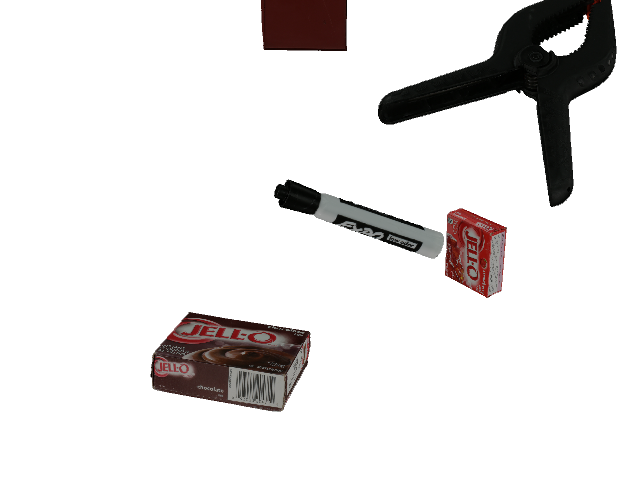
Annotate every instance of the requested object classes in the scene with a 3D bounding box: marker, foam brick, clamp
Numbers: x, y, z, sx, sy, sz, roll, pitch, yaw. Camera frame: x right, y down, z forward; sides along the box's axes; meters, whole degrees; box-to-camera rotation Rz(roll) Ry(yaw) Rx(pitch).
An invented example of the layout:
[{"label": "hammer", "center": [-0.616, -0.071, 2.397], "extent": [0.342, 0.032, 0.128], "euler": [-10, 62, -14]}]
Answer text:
[{"label": "marker", "center": [0.026, -0.014, 0.705], "extent": [0.121, 0.020, 0.020], "euler": [19, -7, -20]}, {"label": "foam brick", "center": [-0.016, -0.202, 0.985], "extent": [0.078, 0.051, 0.053], "euler": [0, 16, -4]}, {"label": "clamp", "center": [0.171, -0.121, 0.820], "extent": [0.165, 0.209, 0.036], "euler": [38, -22, 28]}]

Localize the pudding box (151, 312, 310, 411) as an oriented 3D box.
[{"label": "pudding box", "center": [-0.072, 0.099, 0.885], "extent": [0.113, 0.039, 0.090], "euler": [10, 21, 9]}]

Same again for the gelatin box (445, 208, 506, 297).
[{"label": "gelatin box", "center": [0.186, 0.014, 1.288], "extent": [0.030, 0.089, 0.073], "euler": [-21, 33, -33]}]
